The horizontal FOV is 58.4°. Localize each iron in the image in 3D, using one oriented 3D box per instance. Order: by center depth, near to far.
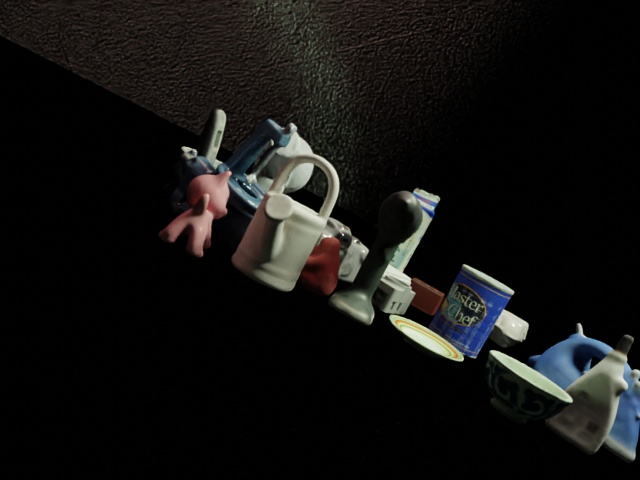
[{"bbox_3d":[0.476,0.246,0.977,0.119,0.141,0.258,25,8,-17],"label":"iron"}]

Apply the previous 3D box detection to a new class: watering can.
[{"bbox_3d":[-0.041,-0.031,0.820,0.101,0.194,0.172,26,8,-12],"label":"watering can"}]

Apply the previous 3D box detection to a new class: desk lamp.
[{"bbox_3d":[-0.095,-0.113,1.105,0.118,0.213,0.203,27,8,-1],"label":"desk lamp"}]

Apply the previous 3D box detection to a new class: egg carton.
[{"bbox_3d":[0.433,0.207,1.362,0.107,0.069,0.151,31,9,27],"label":"egg carton"}]

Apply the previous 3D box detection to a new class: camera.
[{"bbox_3d":[0.010,0.004,1.121,0.144,0.101,0.136,21,10,-42],"label":"camera"}]

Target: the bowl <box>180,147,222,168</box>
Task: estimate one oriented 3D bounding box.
[{"bbox_3d":[-0.246,-0.139,1.278,0.167,0.075,0.167,27,8,-4],"label":"bowl"}]

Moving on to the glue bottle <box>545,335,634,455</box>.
[{"bbox_3d":[0.394,0.211,0.810,0.078,0.173,0.037,32,9,32],"label":"glue bottle"}]

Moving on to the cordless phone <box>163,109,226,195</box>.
[{"bbox_3d":[-0.212,-0.158,1.103,0.094,0.185,0.147,27,8,-2],"label":"cordless phone"}]

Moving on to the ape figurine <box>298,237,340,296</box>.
[{"bbox_3d":[0.004,0.037,0.912,0.078,0.092,0.076,21,10,-39],"label":"ape figurine"}]

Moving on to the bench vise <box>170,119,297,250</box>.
[{"bbox_3d":[-0.140,-0.112,0.920,0.207,0.220,0.122,28,8,6],"label":"bench vise"}]

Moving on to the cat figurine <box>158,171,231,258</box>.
[{"bbox_3d":[-0.163,-0.048,0.800,0.067,0.118,0.127,26,8,-8],"label":"cat figurine"}]

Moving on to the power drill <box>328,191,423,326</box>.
[{"bbox_3d":[0.095,0.022,0.889,0.075,0.208,0.230,28,8,6],"label":"power drill"}]

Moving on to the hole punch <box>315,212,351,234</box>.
[{"bbox_3d":[0.008,-0.008,1.228,0.108,0.091,0.101,28,8,3],"label":"hole punch"}]

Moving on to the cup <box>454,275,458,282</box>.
[{"bbox_3d":[0.364,0.150,1.402,0.092,0.095,0.117,23,9,-33],"label":"cup"}]
